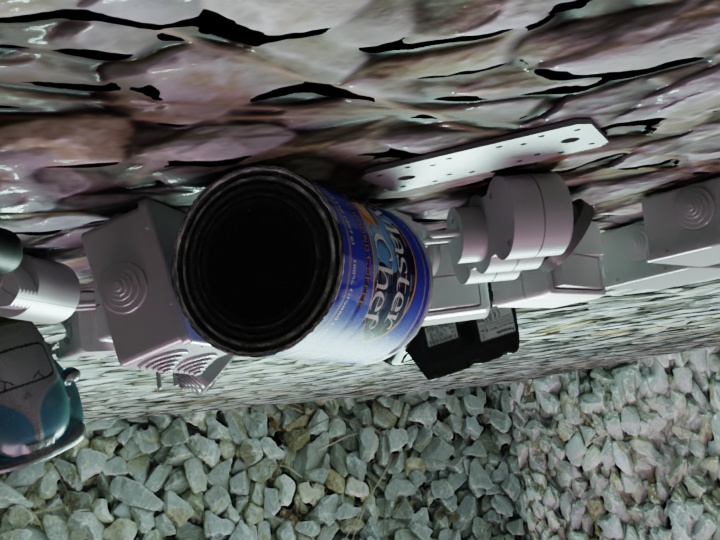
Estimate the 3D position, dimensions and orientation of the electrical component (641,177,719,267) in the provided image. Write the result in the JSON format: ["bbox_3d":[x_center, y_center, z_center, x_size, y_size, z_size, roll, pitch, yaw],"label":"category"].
[{"bbox_3d":[0.261,-0.036,0.772,0.100,0.048,0.100,-16,167,43],"label":"electrical component"}]

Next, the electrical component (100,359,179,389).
[{"bbox_3d":[-0.189,0.077,1.036,0.138,0.073,0.052,-11,170,22],"label":"electrical component"}]

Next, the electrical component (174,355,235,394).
[{"bbox_3d":[-0.118,0.053,0.882,0.099,0.048,0.100,-51,-178,-16],"label":"electrical component"}]

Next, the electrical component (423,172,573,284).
[{"bbox_3d":[0.079,-0.024,0.700,0.074,0.052,0.138,-5,170,-12],"label":"electrical component"}]

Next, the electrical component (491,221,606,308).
[{"bbox_3d":[0.150,-0.006,0.828,0.061,0.061,0.096,-16,167,43],"label":"electrical component"}]

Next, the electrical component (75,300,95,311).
[{"bbox_3d":[-0.178,0.025,0.816,0.077,0.047,0.066,-2,170,-25],"label":"electrical component"}]

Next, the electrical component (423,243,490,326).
[{"bbox_3d":[0.053,0.011,0.856,0.096,0.061,0.061,-8,171,4],"label":"electrical component"}]

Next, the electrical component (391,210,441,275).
[{"bbox_3d":[0.024,-0.013,0.748,0.066,0.048,0.055,-14,161,35],"label":"electrical component"}]

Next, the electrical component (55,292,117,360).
[{"bbox_3d":[-0.206,0.047,0.912,0.089,0.050,0.056,1,167,-42],"label":"electrical component"}]

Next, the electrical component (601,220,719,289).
[{"bbox_3d":[0.257,-0.016,0.890,0.100,0.048,0.100,1,168,-40],"label":"electrical component"}]

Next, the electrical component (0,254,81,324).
[{"bbox_3d":[-0.224,0.011,0.708,0.043,0.043,0.081,-10,170,15],"label":"electrical component"}]

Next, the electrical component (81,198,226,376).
[{"bbox_3d":[-0.116,0.013,0.642,0.048,0.099,0.100,-23,167,13],"label":"electrical component"}]

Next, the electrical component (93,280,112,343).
[{"bbox_3d":[-0.135,0.015,0.750,0.095,0.059,0.054,-9,170,13],"label":"electrical component"}]
